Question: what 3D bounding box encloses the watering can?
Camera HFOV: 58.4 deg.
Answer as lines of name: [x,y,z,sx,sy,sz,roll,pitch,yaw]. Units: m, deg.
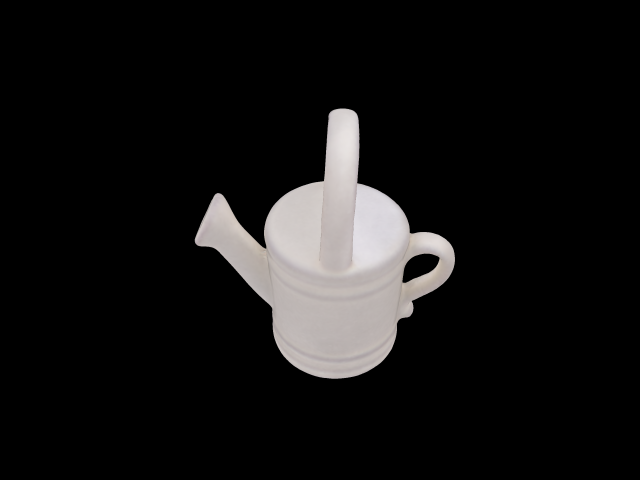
watering can: [0.004,0.003,0.398,0.173,0.194,0.100,-12,45,-12]
